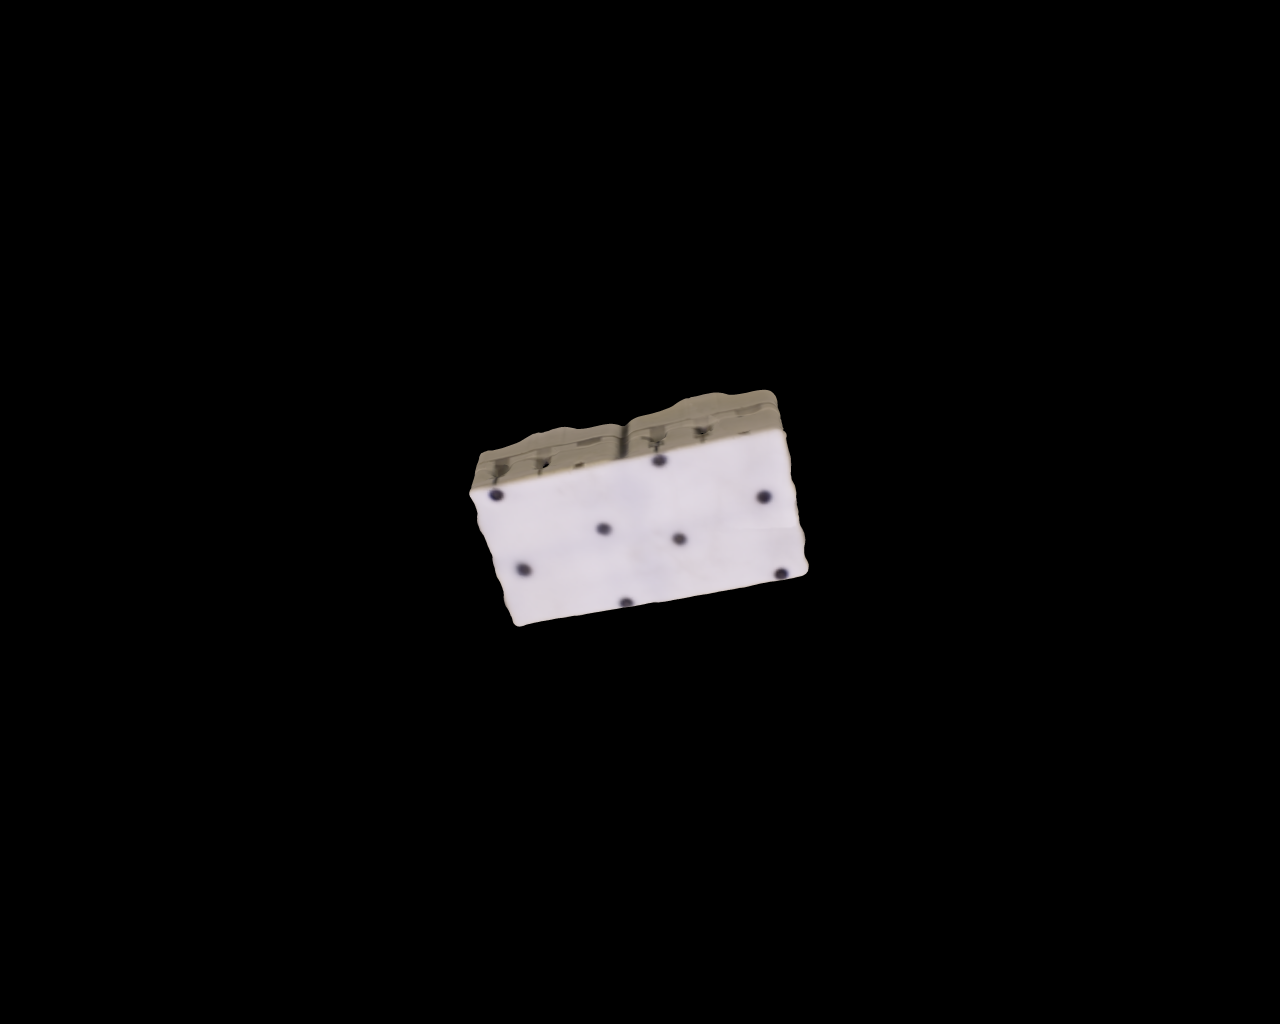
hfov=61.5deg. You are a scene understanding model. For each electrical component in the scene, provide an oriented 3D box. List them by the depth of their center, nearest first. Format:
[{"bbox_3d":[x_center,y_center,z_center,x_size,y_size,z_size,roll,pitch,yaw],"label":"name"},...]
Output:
[{"bbox_3d":[0.001,-0.003,0.650,0.186,0.105,0.060,-11,30,7],"label":"electrical component"}]
